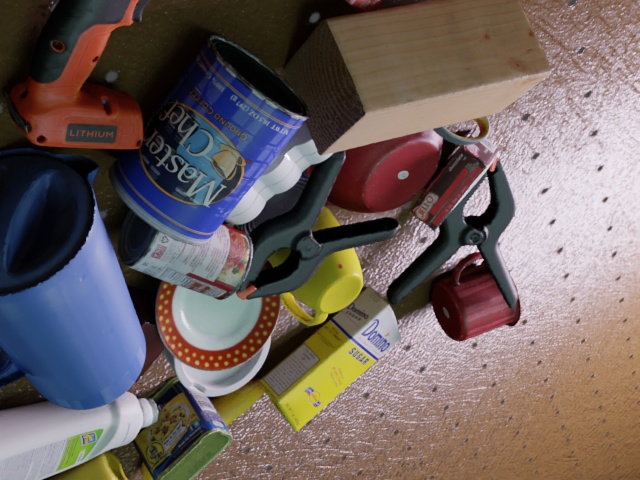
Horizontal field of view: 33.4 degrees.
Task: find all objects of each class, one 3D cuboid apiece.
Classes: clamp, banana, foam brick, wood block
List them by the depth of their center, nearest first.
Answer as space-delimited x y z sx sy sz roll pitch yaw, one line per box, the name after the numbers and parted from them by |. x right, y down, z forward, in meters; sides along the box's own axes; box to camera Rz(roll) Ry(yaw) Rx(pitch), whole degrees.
0.087 -0.150 0.939 0.205 0.090 0.091 -16 168 -30 | wood block
-0.007 0.001 1.018 0.171 0.039 0.120 -44 118 9 | clamp
-0.185 0.093 1.036 0.078 0.053 0.051 -48 146 16 | foam brick
0.163 -0.006 1.229 0.164 0.036 0.210 -4 121 -13 | clamp
-0.147 0.228 1.255 0.198 0.037 0.069 -41 170 9 | banana

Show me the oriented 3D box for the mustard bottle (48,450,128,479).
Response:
-0.304 0.294 1.153 0.191 0.058 0.096 -28 167 -7 | mustard bottle

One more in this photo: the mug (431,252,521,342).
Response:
0.192 0.068 1.334 0.081 0.093 0.117 -19 126 -18 | mug

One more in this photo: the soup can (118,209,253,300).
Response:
-0.121 0.007 0.956 0.102 0.068 0.069 23 115 -34 | soup can

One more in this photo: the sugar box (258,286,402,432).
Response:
0.016 0.142 1.273 0.176 0.048 0.093 -38 147 -10 | sugar box

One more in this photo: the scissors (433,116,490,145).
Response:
0.084 -0.153 1.011 0.201 0.096 0.016 22 160 -26 | scissors

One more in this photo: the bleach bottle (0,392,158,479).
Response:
-0.279 0.205 1.078 0.250 0.068 0.103 -9 142 -41 | bleach bottle

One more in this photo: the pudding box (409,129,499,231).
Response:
0.142 -0.064 1.121 0.090 0.039 0.113 -52 175 21 | pudding box

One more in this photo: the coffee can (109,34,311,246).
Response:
-0.090 -0.080 0.870 0.140 0.103 0.102 -49 145 17 | coffee can

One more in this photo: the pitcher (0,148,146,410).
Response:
-0.229 0.053 0.880 0.149 0.145 0.243 -9 146 0 | pitcher

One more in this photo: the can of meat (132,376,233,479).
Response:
-0.157 0.214 1.181 0.102 0.084 0.057 -44 147 9 | can of meat

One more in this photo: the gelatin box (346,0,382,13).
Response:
0.044 -0.236 0.873 0.089 0.030 0.073 -45 147 12 | gelatin box

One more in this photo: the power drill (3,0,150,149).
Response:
-0.140 -0.156 0.776 0.184 0.057 0.188 0 129 -38 | power drill

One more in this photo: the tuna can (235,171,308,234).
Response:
-0.046 -0.036 1.028 0.086 0.034 0.086 -25 144 -19 | tuna can

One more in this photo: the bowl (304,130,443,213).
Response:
0.066 -0.080 1.061 0.162 0.055 0.162 -25 145 -19 | bowl
